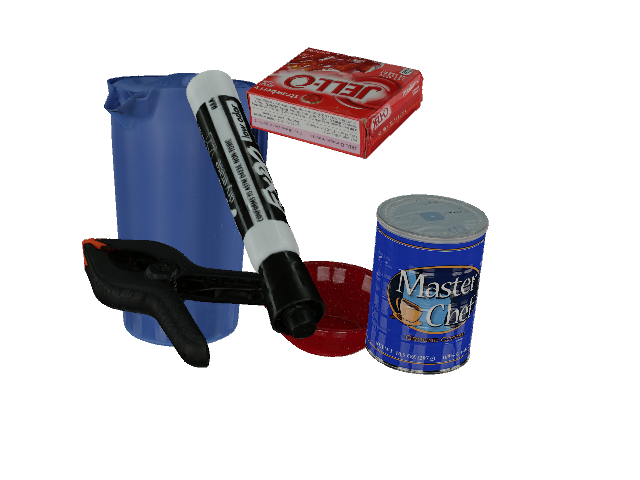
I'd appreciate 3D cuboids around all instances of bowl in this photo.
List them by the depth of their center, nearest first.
[{"bbox_3d":[0.010,0.082,1.186,0.162,0.055,0.162,4,26,-2],"label":"bowl"}]

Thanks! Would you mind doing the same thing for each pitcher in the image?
[{"bbox_3d":[-0.121,-0.033,0.991,0.149,0.243,0.145,0,14,-7],"label":"pitcher"}]

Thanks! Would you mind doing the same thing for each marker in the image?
[{"bbox_3d":[-0.024,-0.015,0.379,0.020,0.121,0.020,-15,-38,-12],"label":"marker"}]

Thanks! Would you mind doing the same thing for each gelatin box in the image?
[{"bbox_3d":[0.010,-0.090,0.678,0.089,0.030,0.073,17,40,28],"label":"gelatin box"}]

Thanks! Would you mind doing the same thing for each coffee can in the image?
[{"bbox_3d":[0.098,0.040,1.005,0.103,0.140,0.103,3,24,-2],"label":"coffee can"}]

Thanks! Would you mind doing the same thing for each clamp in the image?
[{"bbox_3d":[-0.107,0.034,0.816,0.172,0.039,0.120,29,32,32],"label":"clamp"}]
